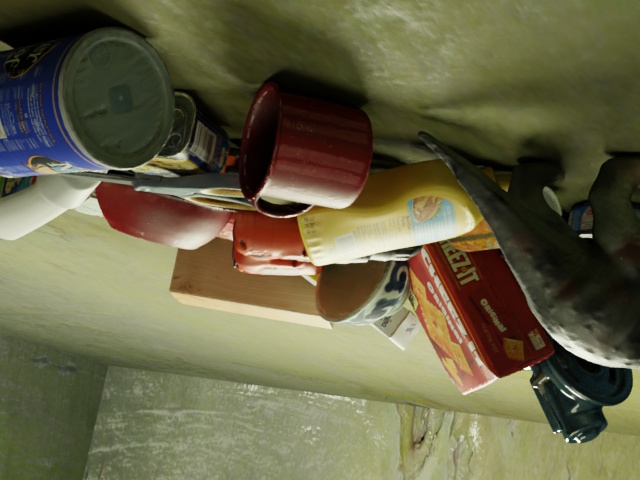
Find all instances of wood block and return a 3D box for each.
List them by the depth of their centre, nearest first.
[{"bbox_3d":[-0.079,0.050,1.383,0.206,0.091,0.090,9,167,7],"label":"wood block"}]

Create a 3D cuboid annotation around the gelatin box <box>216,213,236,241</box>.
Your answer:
[{"bbox_3d":[-0.096,-0.019,1.234,0.073,0.030,0.089,13,167,-13],"label":"gelatin box"}]

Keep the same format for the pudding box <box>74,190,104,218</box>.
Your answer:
[{"bbox_3d":[-0.216,-0.044,1.209,0.113,0.039,0.090,14,166,-23],"label":"pudding box"}]

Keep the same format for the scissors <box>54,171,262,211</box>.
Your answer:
[{"bbox_3d":[-0.135,-0.051,0.910,0.201,0.016,0.096,10,168,-28],"label":"scissors"}]

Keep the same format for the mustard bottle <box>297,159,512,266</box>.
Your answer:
[{"bbox_3d":[0.078,-0.029,0.925,0.191,0.058,0.096,-11,148,4],"label":"mustard bottle"}]

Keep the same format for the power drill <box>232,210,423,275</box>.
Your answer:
[{"bbox_3d":[-0.007,0.001,1.073,0.184,0.057,0.188,5,172,-14],"label":"power drill"}]

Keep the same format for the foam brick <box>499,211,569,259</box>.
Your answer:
[{"bbox_3d":[0.216,0.001,1.029,0.051,0.053,0.078,-1,164,40],"label":"foam brick"}]

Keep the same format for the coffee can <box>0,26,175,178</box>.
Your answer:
[{"bbox_3d":[-0.194,-0.101,0.810,0.141,0.103,0.102,-1,163,41],"label":"coffee can"}]

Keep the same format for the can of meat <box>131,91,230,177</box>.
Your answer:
[{"bbox_3d":[-0.138,-0.089,0.920,0.102,0.057,0.084,6,168,20],"label":"can of meat"}]

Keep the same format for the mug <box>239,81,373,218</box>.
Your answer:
[{"bbox_3d":[-0.015,-0.061,0.837,0.081,0.093,0.117,10,130,-21],"label":"mug"}]

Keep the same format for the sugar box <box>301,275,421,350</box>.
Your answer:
[{"bbox_3d":[0.036,0.057,1.262,0.176,0.048,0.093,34,176,20],"label":"sugar box"}]

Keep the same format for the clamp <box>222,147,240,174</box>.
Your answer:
[{"bbox_3d":[-0.006,-0.054,0.999,0.171,0.039,0.120,12,166,-27],"label":"clamp"}]

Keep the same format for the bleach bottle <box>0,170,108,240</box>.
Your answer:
[{"bbox_3d":[-0.263,-0.066,1.040,0.068,0.102,0.251,30,155,-27],"label":"bleach bottle"}]

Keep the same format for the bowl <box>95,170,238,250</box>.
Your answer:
[{"bbox_3d":[-0.165,-0.028,1.101,0.162,0.055,0.162,16,-177,-1],"label":"bowl"}]

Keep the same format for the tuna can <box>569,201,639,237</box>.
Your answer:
[{"bbox_3d":[0.272,-0.008,0.985,0.086,0.034,0.086,10,167,2],"label":"tuna can"}]

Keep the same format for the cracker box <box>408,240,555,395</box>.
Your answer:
[{"bbox_3d":[0.155,0.072,1.124,0.072,0.164,0.214,-26,170,-7],"label":"cracker box"}]
